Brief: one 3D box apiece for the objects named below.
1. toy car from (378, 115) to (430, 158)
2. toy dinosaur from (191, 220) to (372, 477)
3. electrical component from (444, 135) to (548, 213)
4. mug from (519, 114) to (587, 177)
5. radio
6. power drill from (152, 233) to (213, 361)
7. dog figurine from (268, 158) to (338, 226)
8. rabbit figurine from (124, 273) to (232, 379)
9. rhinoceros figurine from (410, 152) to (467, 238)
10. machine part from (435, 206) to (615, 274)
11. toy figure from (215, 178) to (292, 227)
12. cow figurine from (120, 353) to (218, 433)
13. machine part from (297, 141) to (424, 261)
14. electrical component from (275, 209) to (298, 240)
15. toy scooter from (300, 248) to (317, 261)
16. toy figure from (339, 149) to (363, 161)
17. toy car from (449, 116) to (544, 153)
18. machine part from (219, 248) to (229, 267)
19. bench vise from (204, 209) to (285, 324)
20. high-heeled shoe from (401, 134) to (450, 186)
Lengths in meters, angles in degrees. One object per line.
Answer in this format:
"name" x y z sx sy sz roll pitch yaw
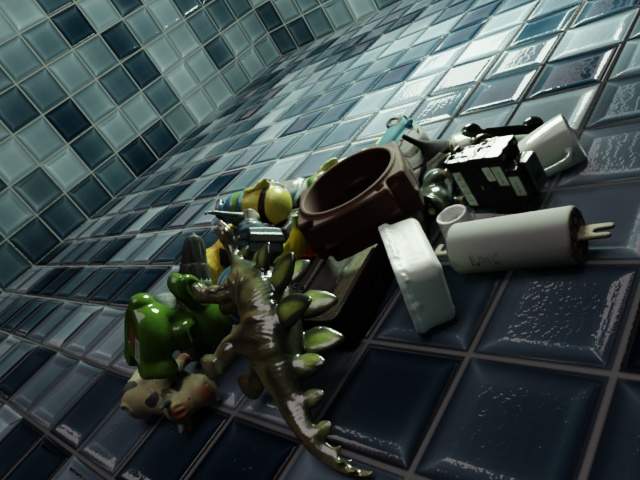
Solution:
"toy car" 0.179 -0.187 1.123 0.103 0.109 0.161 7 50 47
"toy dinosaur" -0.070 0.131 0.758 0.198 0.105 0.472 -41 52 19
"electrical component" 0.280 -0.099 0.842 0.134 0.114 0.058 3 48 52
"mug" 0.359 -0.131 0.858 0.107 0.080 0.110 -31 29 32
"radio" 0.039 0.070 0.877 0.131 0.073 0.229 -9 35 41
"power drill" -0.264 0.119 1.038 0.086 0.232 0.207 2 -15 -41
"dog figurine" -0.041 -0.113 1.261 0.219 0.108 0.192 -28 23 3
"rabbit figurine" -0.231 0.134 0.892 0.170 0.159 0.121 -5 2 -35
"rhinoceros figurine" 0.195 -0.076 0.938 0.112 0.073 0.190 -23 23 39
"machine part" 0.262 0.003 0.727 0.243 0.079 0.079 -8 35 41
"toy figure" -0.141 -0.067 1.148 0.180 0.082 0.089 -12 73 24
"cow figurine" -0.252 0.254 0.887 0.195 0.085 0.127 -16 25 29
"machine part" 0.064 -0.071 0.905 0.201 0.087 0.201 -29 26 18
"electrical component" -0.064 -0.005 1.128 0.048 0.074 0.119 -7 32 44
"toy scooter" -0.002 -0.003 1.053 0.184 0.075 0.135 -46 27 -17
"toy figure" 0.091 -0.179 1.276 0.154 0.057 0.064 -28 64 9
"toy car" 0.327 -0.173 0.933 0.202 0.056 0.074 -7 29 -5
"machine part" -0.145 0.030 1.152 0.139 0.039 0.084 -8 23 -23
"bench vise" -0.145 0.066 0.994 0.129 0.223 0.240 -12 -12 -33
"high-heeled shoe" 0.168 -0.096 1.060 0.248 0.145 0.086 -58 22 17
